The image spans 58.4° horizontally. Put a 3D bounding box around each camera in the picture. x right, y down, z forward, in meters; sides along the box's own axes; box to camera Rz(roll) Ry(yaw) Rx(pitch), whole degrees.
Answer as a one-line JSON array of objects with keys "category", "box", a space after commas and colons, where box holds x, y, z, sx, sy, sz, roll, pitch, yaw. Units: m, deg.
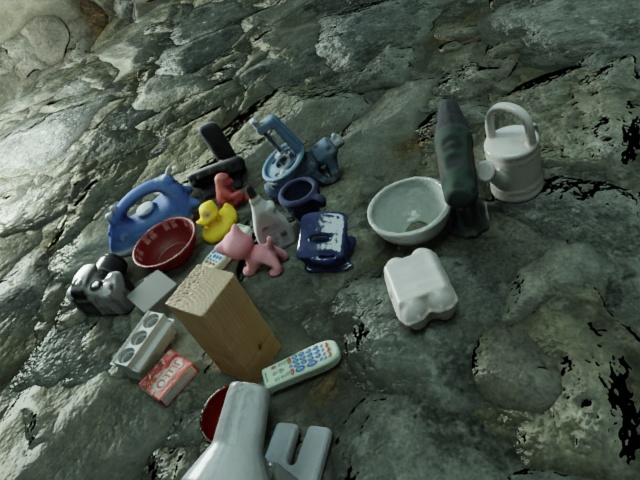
[{"category": "camera", "box": [-0.481, 0.090, 1.286, 0.142, 0.101, 0.137, -4, 45, 23]}]

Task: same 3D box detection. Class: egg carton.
[{"category": "egg carton", "box": [0.171, 0.082, 0.995, 0.107, 0.070, 0.150, -22, 41, 4]}]

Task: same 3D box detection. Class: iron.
[{"category": "iron", "box": [-0.430, -0.069, 1.397, 0.258, 0.142, 0.118, -33, 41, -9]}]

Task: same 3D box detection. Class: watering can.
[{"category": "watering can", "box": [0.357, -0.166, 1.069, 0.100, 0.194, 0.173, 2, 48, 28]}]

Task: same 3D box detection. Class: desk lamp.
[{"category": "desk lamp", "box": [-0.086, 0.303, 0.779, 0.117, 0.214, 0.203, -2, 46, 24]}]

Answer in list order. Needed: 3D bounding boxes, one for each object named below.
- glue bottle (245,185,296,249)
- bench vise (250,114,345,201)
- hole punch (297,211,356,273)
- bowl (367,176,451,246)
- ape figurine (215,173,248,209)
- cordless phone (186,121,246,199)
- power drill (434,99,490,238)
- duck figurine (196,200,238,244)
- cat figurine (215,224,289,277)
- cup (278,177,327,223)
[{"category": "glue bottle", "box": [-0.114, -0.048, 1.194, 0.078, 0.173, 0.037, -25, 41, 1]}, {"category": "bench vise", "box": [-0.059, -0.213, 1.304, 0.207, 0.220, 0.121, -34, 41, -10]}, {"category": "hole punch", "box": [0.010, 0.004, 1.140, 0.108, 0.091, 0.101, -3, 45, 24]}, {"category": "bowl", "box": [0.181, -0.044, 1.119, 0.167, 0.075, 0.167, -14, 42, 13]}, {"category": "ape figurine", "box": [-0.224, -0.123, 1.390, 0.076, 0.092, 0.077, -27, 41, -2]}, {"category": "cordless phone", "box": [-0.279, -0.207, 1.434, 0.147, 0.185, 0.094, -22, 41, 4]}, {"category": "power drill", "box": [0.258, -0.118, 1.057, 0.075, 0.209, 0.229, -11, 43, 16]}, {"category": "duck figurine", "box": [-0.245, -0.055, 1.334, 0.077, 0.086, 0.105, 15, 55, 37]}, {"category": "cat figurine", "box": [-0.145, 0.016, 1.184, 0.127, 0.118, 0.067, -4, 45, 23]}, {"category": "cup", "box": [-0.023, -0.072, 1.234, 0.117, 0.095, 0.092, 16, 55, 38]}]
